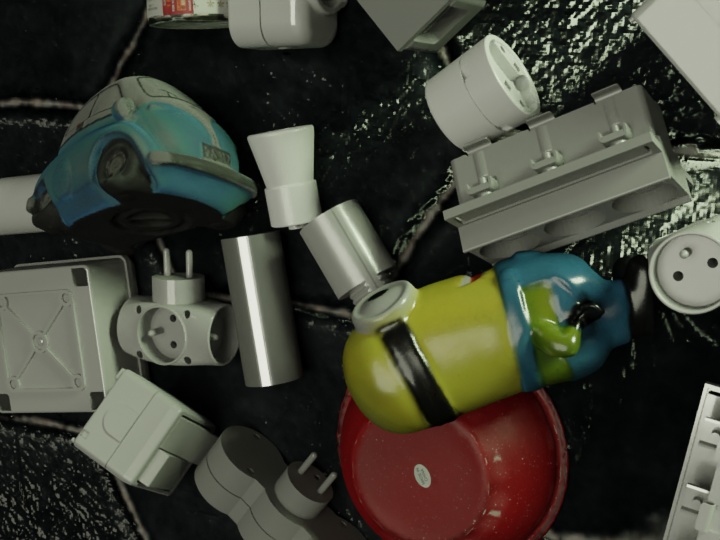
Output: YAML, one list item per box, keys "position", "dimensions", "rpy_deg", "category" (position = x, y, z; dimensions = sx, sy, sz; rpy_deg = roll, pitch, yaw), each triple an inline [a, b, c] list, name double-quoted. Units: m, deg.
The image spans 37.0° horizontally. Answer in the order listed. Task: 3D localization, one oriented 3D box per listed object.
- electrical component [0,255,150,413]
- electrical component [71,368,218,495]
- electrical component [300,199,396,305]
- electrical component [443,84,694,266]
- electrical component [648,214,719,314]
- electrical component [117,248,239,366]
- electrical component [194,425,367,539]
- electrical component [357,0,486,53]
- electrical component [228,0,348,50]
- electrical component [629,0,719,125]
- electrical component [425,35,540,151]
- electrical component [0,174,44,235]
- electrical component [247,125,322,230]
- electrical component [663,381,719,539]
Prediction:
- position: [-0.219, 0.048, 0.795]
  dimensions: [0.109, 0.056, 0.108]
  rpy_deg: [-4, 96, 26]
  category: "electrical component"
- position: [-0.144, 0.118, 0.754]
  dimensions: [0.061, 0.096, 0.061]
  rpy_deg: [31, 81, 18]
  category: "electrical component"
- position: [0.000, 0.000, 0.691]
  dimensions: [0.043, 0.043, 0.081]
  rpy_deg: [-34, 83, 26]
  category: "electrical component"
- position: [0.116, -0.053, 0.613]
  dimensions: [0.121, 0.079, 0.063]
  rpy_deg: [-20, 67, 27]
  category: "electrical component"
- position: [0.200, -0.010, 0.576]
  dimensions: [0.079, 0.077, 0.043]
  rpy_deg: [-24, 87, 26]
  category: "electrical component"
- position: [-0.127, 0.024, 0.755]
  dimensions: [0.077, 0.044, 0.079]
  rpy_deg: [4, 99, 25]
  category: "electrical component"
- position: [-0.043, 0.156, 0.730]
  dimensions: [0.138, 0.052, 0.073]
  rpy_deg: [43, 113, 14]
  category: "electrical component"
- position: [0.060, -0.209, 0.622]
  dimensions: [0.150, 0.062, 0.089]
  rpy_deg: [-41, 79, 24]
  category: "electrical component"
- position: [-0.045, -0.189, 0.679]
  dimensions: [0.059, 0.054, 0.095]
  rpy_deg: [3, 99, 25]
  category: "electrical component"
- position: [0.193, -0.128, 0.570]
  dimensions: [0.061, 0.062, 0.096]
  rpy_deg: [-42, 79, 25]
  category: "electrical component"
- position: [0.072, -0.103, 0.637]
  dimensions: [0.047, 0.055, 0.055]
  rpy_deg: [-30, 84, 30]
  category: "electrical component"
- position: [-0.255, -0.049, 0.806]
  dimensions: [0.081, 0.043, 0.043]
  rpy_deg: [-3, 96, 26]
  category: "electrical component"
- position: [-0.047, -0.060, 0.707]
  dimensions: [0.044, 0.044, 0.065]
  rpy_deg: [-6, 100, 26]
  category: "electrical component"
- position: [0.215, 0.133, 0.598]
  dimensions: [0.079, 0.063, 0.121]
  rpy_deg: [16, 104, 22]
  category: "electrical component"
